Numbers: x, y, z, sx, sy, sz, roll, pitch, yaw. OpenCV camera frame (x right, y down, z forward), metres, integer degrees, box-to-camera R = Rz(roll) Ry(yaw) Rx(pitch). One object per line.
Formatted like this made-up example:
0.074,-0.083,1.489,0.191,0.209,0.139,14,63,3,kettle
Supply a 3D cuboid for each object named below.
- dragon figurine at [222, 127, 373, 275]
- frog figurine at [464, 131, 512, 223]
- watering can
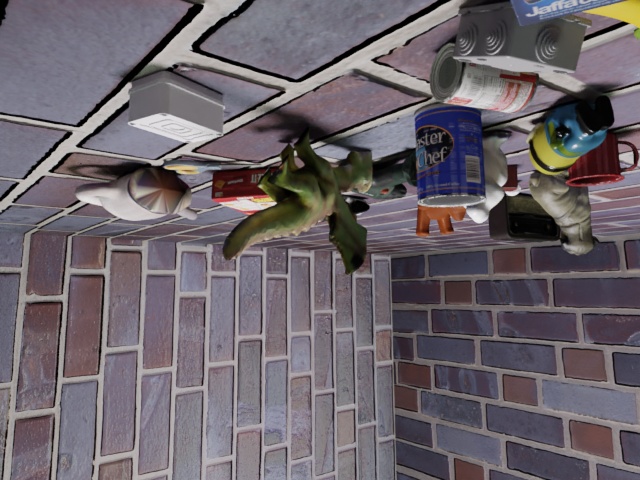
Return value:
0.003,-0.044,0.874,0.240,0.420,0.120,43,136,-18,dragon figurine
0.271,-0.106,0.904,0.137,0.160,0.122,6,171,-36,frog figurine
-0.385,-0.096,1.220,0.223,0.105,0.347,-7,170,40,watering can
